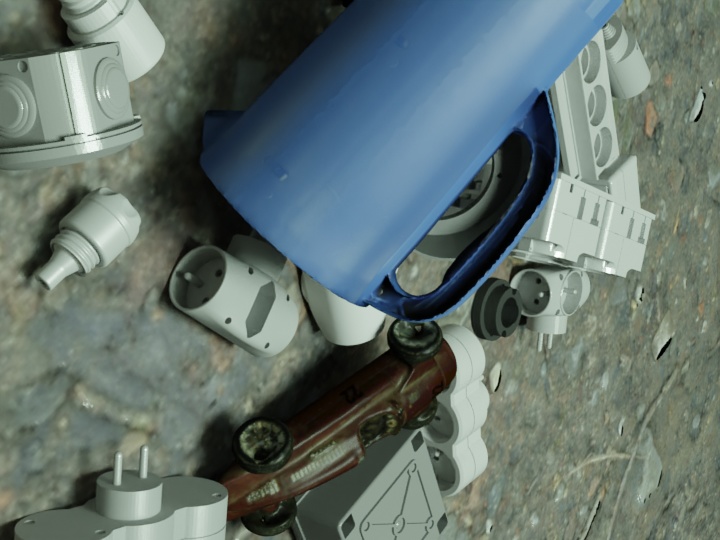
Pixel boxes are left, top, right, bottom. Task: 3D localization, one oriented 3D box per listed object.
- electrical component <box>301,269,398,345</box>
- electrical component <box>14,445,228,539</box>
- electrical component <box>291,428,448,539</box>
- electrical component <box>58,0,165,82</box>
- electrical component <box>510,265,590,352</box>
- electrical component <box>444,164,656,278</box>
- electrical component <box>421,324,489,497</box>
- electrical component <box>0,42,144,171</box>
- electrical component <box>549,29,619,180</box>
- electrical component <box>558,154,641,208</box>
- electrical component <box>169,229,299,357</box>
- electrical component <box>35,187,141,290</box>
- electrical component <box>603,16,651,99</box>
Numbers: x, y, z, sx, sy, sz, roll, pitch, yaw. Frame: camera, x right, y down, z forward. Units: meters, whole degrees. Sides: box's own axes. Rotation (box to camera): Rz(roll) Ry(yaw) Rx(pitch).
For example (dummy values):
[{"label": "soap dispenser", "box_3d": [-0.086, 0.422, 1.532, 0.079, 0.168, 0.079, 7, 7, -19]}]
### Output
[{"label": "electrical component", "box_3d": [0.000, 0.000, 0.754, 0.079, 0.044, 0.077, -38, 128, -41]}, {"label": "electrical component", "box_3d": [-0.132, 0.137, 0.612, 0.138, 0.052, 0.073, -6, 104, -51]}, {"label": "electrical component", "box_3d": [0.008, 0.182, 0.802, 0.109, 0.056, 0.108, -45, 131, -36]}, {"label": "electrical component", "box_3d": [-0.133, -0.131, 0.551, 0.040, 0.040, 0.078, -58, 139, -25]}, {"label": "electrical component", "box_3d": [0.173, 0.035, 0.988, 0.077, 0.044, 0.079, -7, 104, -52]}, {"label": "electrical component", "box_3d": [0.156, -0.039, 0.896, 0.186, 0.105, 0.060, 12, 90, -53]}, {"label": "electrical component", "box_3d": [0.081, 0.109, 0.881, 0.074, 0.052, 0.138, -25, 118, -47]}, {"label": "electrical component", "box_3d": [-0.147, -0.079, 0.515, 0.080, 0.080, 0.051, -25, 113, -47]}, {"label": "electrical component", "box_3d": [0.180, -0.144, 0.934, 0.079, 0.063, 0.121, -44, 131, -36]}, {"label": "electrical component", "box_3d": [0.221, -0.068, 1.008, 0.061, 0.062, 0.096, -40, 129, -39]}, {"label": "electrical component", "box_3d": [-0.070, 0.004, 0.665, 0.077, 0.043, 0.079, 40, 68, -49]}, {"label": "electrical component", "box_3d": [-0.147, -0.014, 0.569, 0.061, 0.035, 0.035, -50, 134, -28]}, {"label": "electrical component", "box_3d": [0.242, -0.204, 1.015, 0.081, 0.043, 0.043, 47, 62, -46]}]
